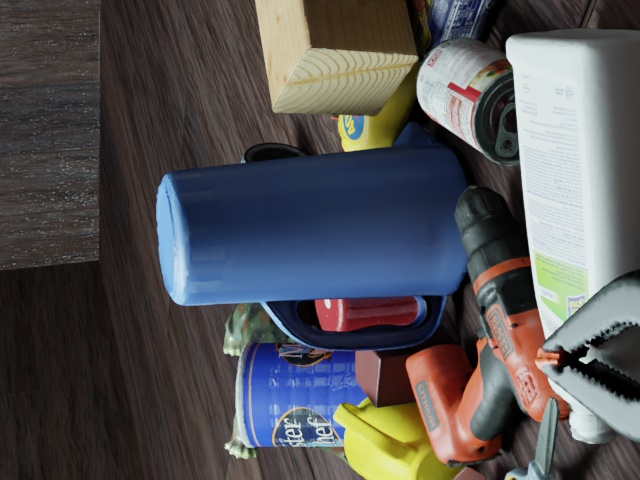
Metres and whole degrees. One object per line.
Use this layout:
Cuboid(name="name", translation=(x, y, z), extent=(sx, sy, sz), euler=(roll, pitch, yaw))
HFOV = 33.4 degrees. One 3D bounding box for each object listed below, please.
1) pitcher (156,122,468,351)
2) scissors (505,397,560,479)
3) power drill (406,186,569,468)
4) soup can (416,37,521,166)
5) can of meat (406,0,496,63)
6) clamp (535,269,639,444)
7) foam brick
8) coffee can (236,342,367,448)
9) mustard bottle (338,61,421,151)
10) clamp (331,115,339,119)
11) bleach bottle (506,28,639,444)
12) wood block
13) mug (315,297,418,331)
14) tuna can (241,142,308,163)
Cuboid(name="pitcher", translation=(-0.006, 0.001, 0.876), extent=(0.145, 0.242, 0.149), euler=(101, 158, -44))
Cuboid(name="scissors", translation=(0.159, 0.180, 0.734), extent=(0.202, 0.016, 0.096), euler=(92, 158, -64))
Cuboid(name="power drill", translation=(0.122, 0.076, 0.808), extent=(0.188, 0.057, 0.184), euler=(111, 148, -55))
Cuboid(name="soup can", translation=(0.117, -0.100, 0.750), extent=(0.102, 0.068, 0.068), euler=(-130, 38, -61))
Cuboid(name="can of meat", translation=(0.094, -0.193, 0.811), extent=(0.084, 0.057, 0.102), euler=(105, 154, -54))
Cuboid(name="clamp", translation=(0.198, 0.070, 0.538), extent=(0.210, 0.036, 0.164), euler=(-18, 80, 54))
Cuboid(name="foam brick", translation=(0.075, 0.108, 0.932), extent=(0.053, 0.078, 0.051), euler=(-128, 38, -59))
Cuboid(name="coffee can", translation=(-0.001, 0.149, 1.030), extent=(0.102, 0.140, 0.103), euler=(-2, -90, -79))
Cuboid(name="mustard bottle", translation=(0.055, -0.131, 0.946), extent=(0.192, 0.058, 0.096), euler=(108, 162, -54))
Cuboid(name="clamp", translation=(0.029, -0.194, 1.017), extent=(0.171, 0.039, 0.120), euler=(93, -165, -50))
Cuboid(name="bleach bottle", translation=(0.163, 0.000, 0.654), extent=(0.103, 0.068, 0.251), euler=(-145, 49, -68))
Cuboid(name="wood block", translation=(0.002, -0.210, 0.841), extent=(0.090, 0.090, 0.206), euler=(128, 137, -58))
Cuboid(name="mug", translation=(0.042, 0.040, 1.005), extent=(0.093, 0.081, 0.117), euler=(148, 114, -71))
Cuboid(name="tuna can", translation=(-0.051, -0.080, 1.249), extent=(0.086, 0.086, 0.034), euler=(-118, 30, -50))
